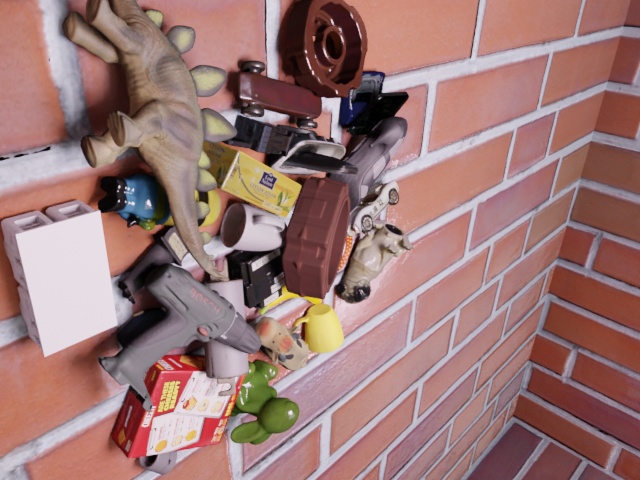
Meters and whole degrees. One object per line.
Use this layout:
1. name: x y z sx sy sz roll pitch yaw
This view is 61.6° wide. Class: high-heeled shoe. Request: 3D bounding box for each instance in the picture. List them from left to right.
1. high-heeled shoe: 0.098 -0.153 1.139 0.145 0.086 0.248 -39 167 -47

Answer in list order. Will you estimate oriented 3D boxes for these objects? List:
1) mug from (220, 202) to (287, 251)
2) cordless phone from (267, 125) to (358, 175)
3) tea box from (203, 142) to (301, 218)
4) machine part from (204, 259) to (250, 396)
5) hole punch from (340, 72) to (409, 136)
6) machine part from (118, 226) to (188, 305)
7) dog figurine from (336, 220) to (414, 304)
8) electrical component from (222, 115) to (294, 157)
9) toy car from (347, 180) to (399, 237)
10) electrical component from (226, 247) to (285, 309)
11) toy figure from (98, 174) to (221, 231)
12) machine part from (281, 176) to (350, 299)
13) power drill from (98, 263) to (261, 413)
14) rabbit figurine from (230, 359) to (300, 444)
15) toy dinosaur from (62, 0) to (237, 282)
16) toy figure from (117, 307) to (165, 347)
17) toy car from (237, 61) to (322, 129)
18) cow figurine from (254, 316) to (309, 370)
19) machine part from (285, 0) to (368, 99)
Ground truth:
1. mug: -0.103 -0.021 0.950 0.107 0.110 0.081 13 64 -43
2. cordless phone: 0.012 -0.144 0.966 0.146 0.184 0.088 -2 108 -50
3. tea box: -0.123 -0.102 0.898 0.169 0.098 0.068 22 94 -55
4. machine part: -0.170 0.155 0.959 0.079 0.079 0.243 -3 87 -50
5. hole punch: 0.098 -0.278 1.092 0.142 0.092 0.115 -21 156 -46
6. machine part: -0.264 0.038 0.860 0.139 0.039 0.084 -51 150 -21
7. dog figurine: 0.127 0.057 1.319 0.172 0.121 0.190 -12 137 -50
8. electrical component: -0.110 -0.174 0.893 0.119 0.075 0.047 4 109 -49
9. toy car: 0.107 -0.070 1.204 0.202 0.074 0.056 -43 113 -37
10. electrical component: -0.116 0.067 1.040 0.115 0.058 0.134 -29 131 -36
11. toy figure: -0.231 -0.054 0.799 0.180 0.089 0.082 6 109 -54
12. machine part: -0.002 -0.003 1.033 0.201 0.087 0.201 90 15 -57
13. power drill: -0.220 0.166 0.844 0.207 0.086 0.231 -44 119 -15
14. rabbit figurine: -0.125 0.338 1.093 0.159 0.170 0.121 -61 143 -6
15. toy dinosaur: -0.205 -0.154 0.713 0.198 0.105 0.470 -19 108 -48
16. toy figure: -0.261 0.130 0.898 0.154 0.058 0.064 -35 112 -30
17. toy car: -0.069 -0.243 0.917 0.202 0.053 0.089 -4 98 -49
18. cow figurine: -0.080 0.217 1.114 0.085 0.127 0.194 -56 146 -16
19. machine part: 0.012 -0.334 0.928 0.179 0.056 0.179 -6 98 -50
